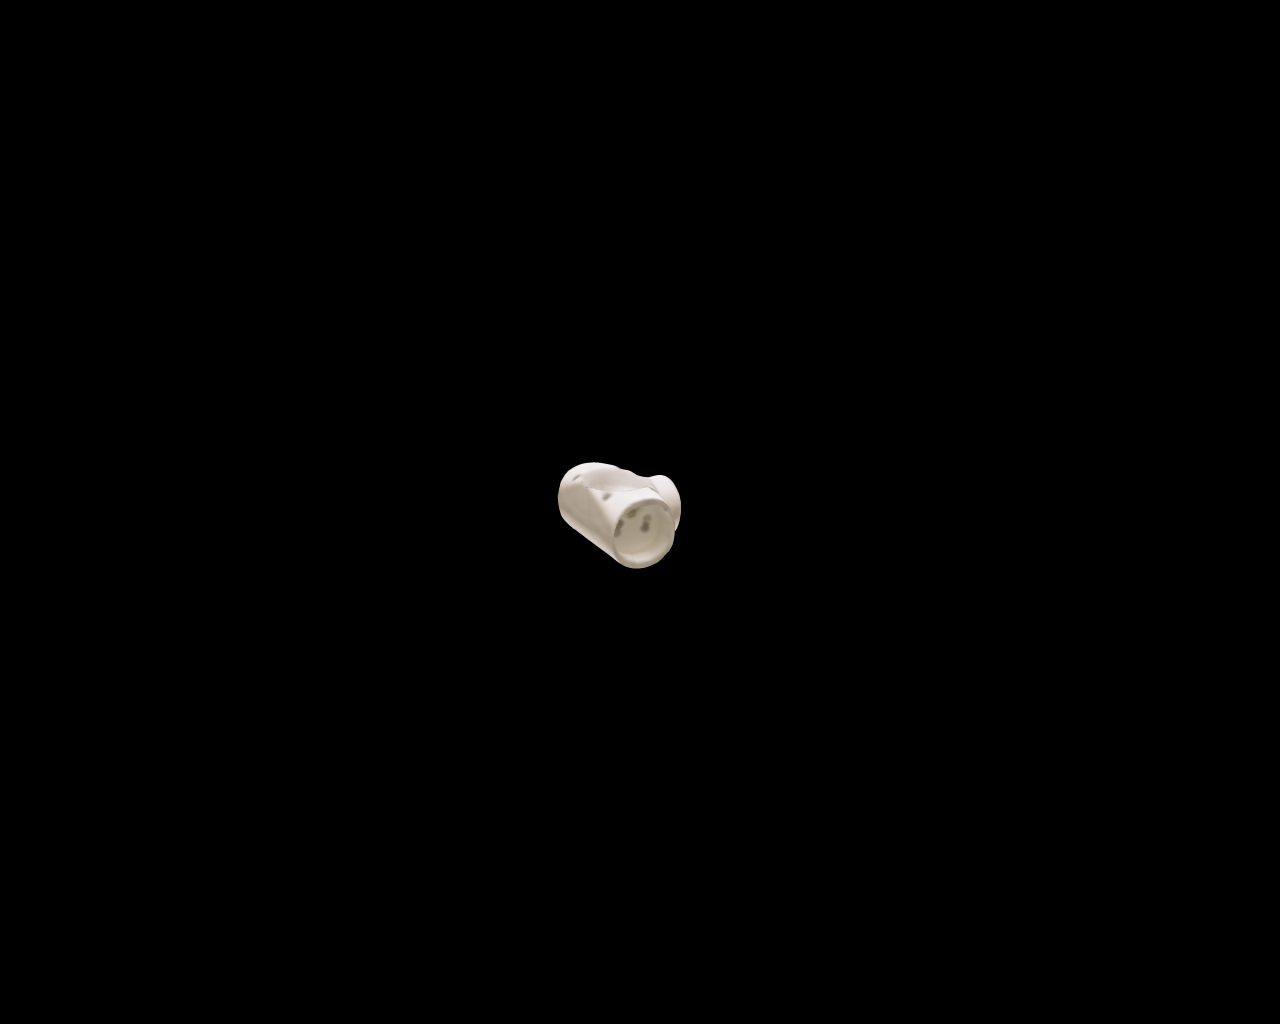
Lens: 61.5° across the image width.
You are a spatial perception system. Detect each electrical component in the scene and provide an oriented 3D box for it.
[{"bbox_3d":[0.001,-0.003,0.650,0.079,0.044,0.077,-10,23,-26],"label":"electrical component"}]
